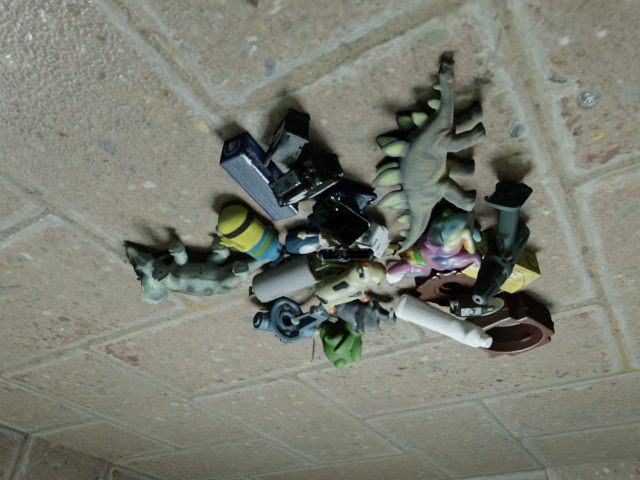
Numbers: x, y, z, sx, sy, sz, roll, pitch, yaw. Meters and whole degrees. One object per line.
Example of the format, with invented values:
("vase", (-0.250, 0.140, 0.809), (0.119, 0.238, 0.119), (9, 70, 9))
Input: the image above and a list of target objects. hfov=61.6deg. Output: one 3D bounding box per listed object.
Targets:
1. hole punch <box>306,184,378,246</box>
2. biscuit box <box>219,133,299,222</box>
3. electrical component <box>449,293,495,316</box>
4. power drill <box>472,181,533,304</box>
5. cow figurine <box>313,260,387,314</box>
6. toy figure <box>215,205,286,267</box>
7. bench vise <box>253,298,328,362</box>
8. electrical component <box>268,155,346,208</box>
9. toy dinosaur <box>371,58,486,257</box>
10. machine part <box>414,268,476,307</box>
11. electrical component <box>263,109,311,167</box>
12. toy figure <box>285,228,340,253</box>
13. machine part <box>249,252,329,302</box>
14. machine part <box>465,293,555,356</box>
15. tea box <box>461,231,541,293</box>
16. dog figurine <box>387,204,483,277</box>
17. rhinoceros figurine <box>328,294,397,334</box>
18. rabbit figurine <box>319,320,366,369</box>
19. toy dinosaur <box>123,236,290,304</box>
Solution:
("hole punch", (0.049, -0.065, 1.141), (0.116, 0.092, 0.142), (32, 144, -12))
("biscuit box", (-0.118, -0.123, 1.090), (0.063, 0.059, 0.202), (-17, 138, 25))
("electrical component", (0.375, 0.164, 1.337), (0.102, 0.078, 0.045), (-8, 120, 2))
("power drill", (0.378, -0.003, 1.108), (0.086, 0.232, 0.207), (14, 131, 36))
("cow figurine", (0.074, 0.100, 1.330), (0.195, 0.085, 0.127), (-22, 136, 21))
("toy figure", (-0.153, -0.012, 1.218), (0.180, 0.082, 0.089), (35, 113, -24))
("bench vise", (-0.055, 0.228, 1.486), (0.223, 0.129, 0.241), (29, 141, -29))
("electrical component", (-0.030, -0.115, 1.043), (0.115, 0.058, 0.134), (-30, 175, 30))
("toy dinosaur", (0.203, -0.125, 1.042), (0.199, 0.105, 0.470), (5, 133, 9))
("machine part", (0.331, 0.107, 1.361), (0.179, 0.056, 0.179), (1, 143, 1))
("electrical component", (-0.064, -0.177, 1.006), (0.048, 0.075, 0.119), (19, 135, -19))
("toy figure", (-0.002, -0.005, 1.239), (0.155, 0.057, 0.064), (-11, -178, 16))
("machine part", (-0.080, 0.093, 1.323), (0.243, 0.079, 0.079), (-23, 135, 24))
("machine part", (0.522, 0.236, 1.490), (0.201, 0.087, 0.201), (28, 137, -28))
("tea box", (0.426, 0.055, 1.277), (0.169, 0.068, 0.098), (22, 138, -25))
("dog figurine", (0.246, 0.013, 1.207), (0.219, 0.108, 0.191), (-14, 140, 24))
("rhinoceros figurine", (0.112, 0.197, 1.452), (0.190, 0.112, 0.073), (19, 162, 1))
("rabbit figurine", (0.074, 0.273, 1.532), (0.121, 0.159, 0.170), (22, 123, -8))
("toy dinosaur", (-0.286, 0.085, 1.328), (0.405, 0.131, 0.192), (4, 154, -9))
